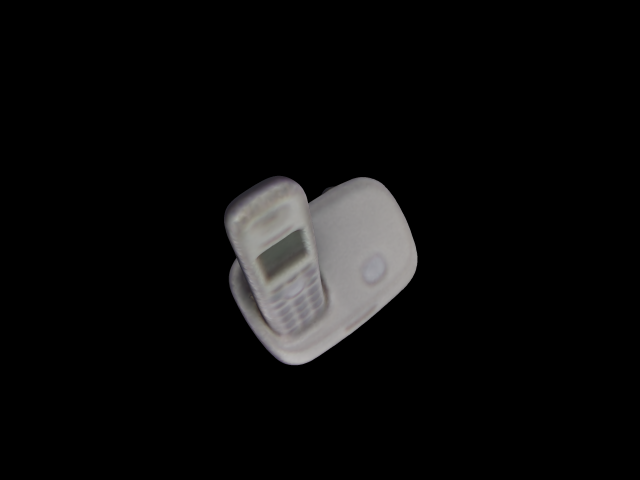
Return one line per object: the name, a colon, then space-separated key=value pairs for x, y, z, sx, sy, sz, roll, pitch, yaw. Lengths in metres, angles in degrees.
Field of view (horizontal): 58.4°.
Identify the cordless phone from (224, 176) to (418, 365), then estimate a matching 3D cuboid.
cordless phone: x=0.004 y=0.001 z=0.400 sx=0.148 sy=0.185 sz=0.094 roll=-38 pitch=70 yaw=-16
